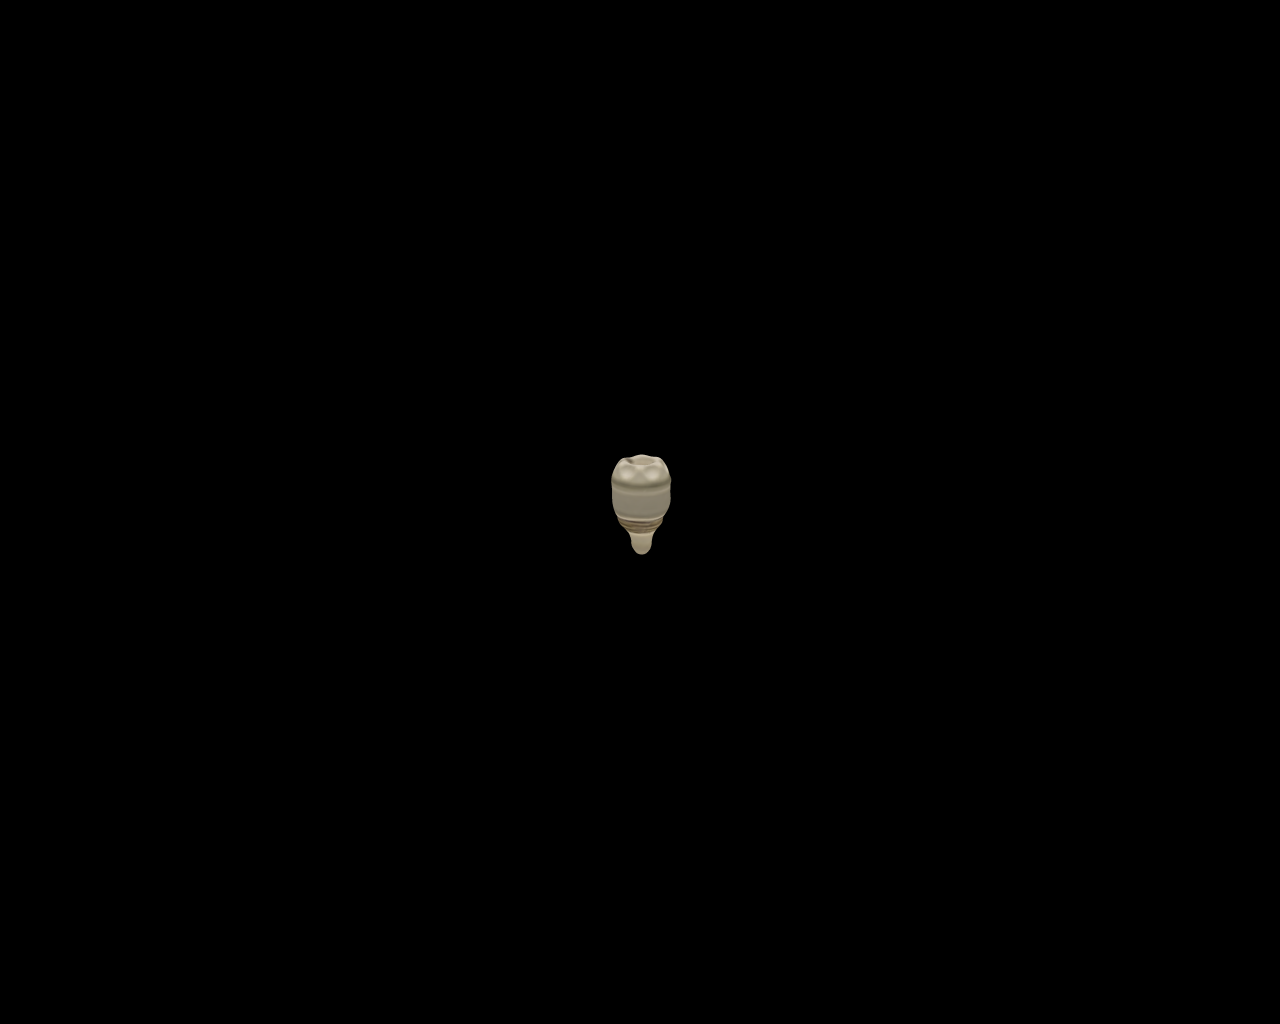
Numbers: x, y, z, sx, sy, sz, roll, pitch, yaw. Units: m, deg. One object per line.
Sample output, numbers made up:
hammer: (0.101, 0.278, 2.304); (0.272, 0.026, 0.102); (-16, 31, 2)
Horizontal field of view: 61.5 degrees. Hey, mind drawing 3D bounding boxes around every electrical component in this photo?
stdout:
electrical component: (0.001, -0.003, 0.650); (0.035, 0.061, 0.035); (0, 20, 0)
